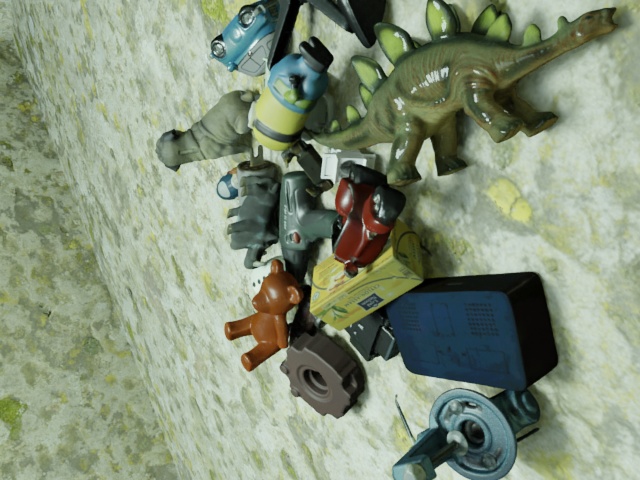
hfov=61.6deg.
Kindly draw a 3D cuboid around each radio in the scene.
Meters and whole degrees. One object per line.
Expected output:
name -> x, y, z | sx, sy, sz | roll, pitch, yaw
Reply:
radio -> 0.196, 0.120, 0.727 | 0.230, 0.073, 0.131 | -11, 97, 58

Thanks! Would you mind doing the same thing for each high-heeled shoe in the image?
high-heeled shoe -> 0.013, -0.380, 0.754 | 0.145, 0.086, 0.248 | 3, 104, 60

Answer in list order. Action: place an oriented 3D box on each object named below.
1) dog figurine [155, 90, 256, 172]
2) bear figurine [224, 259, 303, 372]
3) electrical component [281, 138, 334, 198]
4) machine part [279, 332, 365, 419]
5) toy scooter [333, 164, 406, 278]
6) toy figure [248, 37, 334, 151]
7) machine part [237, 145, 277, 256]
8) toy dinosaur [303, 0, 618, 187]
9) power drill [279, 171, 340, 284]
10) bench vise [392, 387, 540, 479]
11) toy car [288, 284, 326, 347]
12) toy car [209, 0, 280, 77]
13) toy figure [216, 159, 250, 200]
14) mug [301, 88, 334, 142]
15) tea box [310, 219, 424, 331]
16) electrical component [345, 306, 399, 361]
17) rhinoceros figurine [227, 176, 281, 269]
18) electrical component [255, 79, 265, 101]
dog figurine -> -0.224, -0.222, 1.067 | 0.121, 0.190, 0.172 | 48, 138, 32
bear figurine -> -0.104, 0.142, 1.028 | 0.120, 0.132, 0.195 | 52, 149, 30
electrical component -> -0.021, -0.119, 0.869 | 0.102, 0.045, 0.078 | 49, -165, -24
machine part -> 0.003, 0.266, 1.052 | 0.180, 0.056, 0.179 | 22, 130, 30
toy scooter -> 0.057, -0.025, 0.742 | 0.184, 0.075, 0.135 | -111, 41, -68
toy figure -> -0.043, -0.204, 0.781 | 0.180, 0.082, 0.089 | -41, 71, 44
machine part -> -0.128, -0.073, 1.098 | 0.079, 0.079, 0.243 | 31, 128, 45
toy dinosaur -> 0.123, -0.173, 0.673 | 0.472, 0.105, 0.198 | -20, 83, 49
power drill -> -0.002, -0.003, 0.960 | 0.207, 0.086, 0.231 | 26, 124, 57
bench vise -> 0.165, 0.267, 0.706 | 0.224, 0.240, 0.129 | -30, 76, 40
toy car -> -0.036, 0.177, 1.109 | 0.089, 0.053, 0.202 | 50, 140, 25
toy car -> -0.110, -0.344, 0.940 | 0.162, 0.109, 0.103 | -25, 107, 45
toy figure -> -0.178, -0.125, 1.170 | 0.064, 0.058, 0.154 | 37, 152, -20
mug -> -0.018, -0.215, 0.883 | 0.110, 0.081, 0.107 | 29, 139, 29
tea box -> 0.066, 0.050, 0.798 | 0.169, 0.068, 0.098 | -37, 30, 34
electrical component -> 0.088, 0.133, 0.902 | 0.134, 0.058, 0.114 | 45, 140, 36
rhinoceros figurine -> -0.124, -0.034, 1.040 | 0.073, 0.112, 0.190 | -117, 40, -61
electrical component -> -0.102, -0.258, 1.024 | 0.063, 0.021, 0.093 | 14, 116, 53
